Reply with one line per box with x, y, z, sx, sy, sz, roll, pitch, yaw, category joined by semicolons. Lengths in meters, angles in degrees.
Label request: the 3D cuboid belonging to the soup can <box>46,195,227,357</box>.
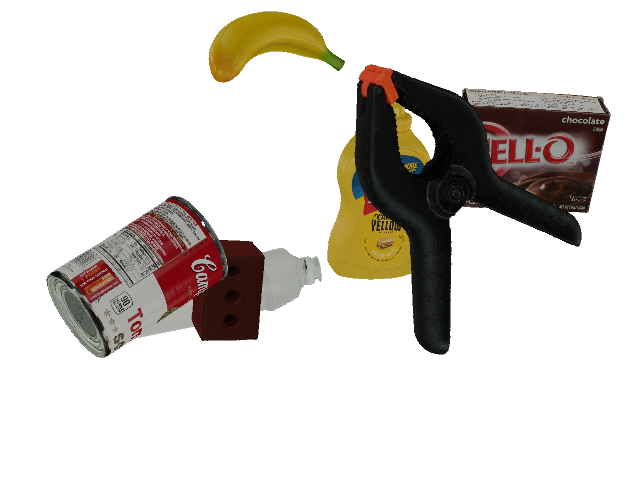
-0.123;0.024;0.716;0.102;0.068;0.069;-35;17;-27;soup can

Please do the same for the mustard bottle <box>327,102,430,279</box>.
0.064;-0.057;1.087;0.096;0.192;0.058;-1;24;-16;mustard bottle

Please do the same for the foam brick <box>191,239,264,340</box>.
-0.082;0.043;0.936;0.053;0.078;0.051;0;15;-17;foam brick

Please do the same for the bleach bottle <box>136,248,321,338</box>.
-0.126;0.047;1.163;0.250;0.068;0.102;-10;37;-10;bleach bottle

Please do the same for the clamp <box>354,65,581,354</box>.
0.066;-0.019;0.611;0.171;0.120;0.039;46;-12;-20;clamp

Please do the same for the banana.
-0.049;-0.181;0.979;0.070;0.037;0.197;41;32;20;banana

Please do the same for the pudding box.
0.162;-0.071;0.841;0.113;0.090;0.039;2;35;-2;pudding box
